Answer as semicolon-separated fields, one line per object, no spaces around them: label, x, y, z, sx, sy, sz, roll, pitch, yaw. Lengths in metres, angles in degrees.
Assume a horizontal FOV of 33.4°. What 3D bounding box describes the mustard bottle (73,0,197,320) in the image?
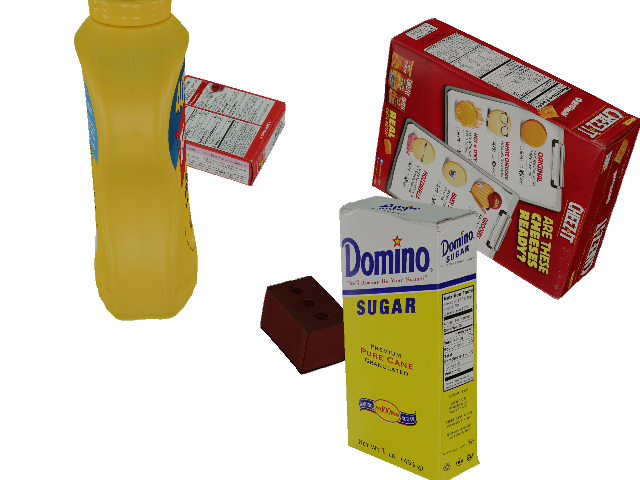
mustard bottle;-0.097;-0.059;0.565;0.058;0.192;0.096;-1;31;-5

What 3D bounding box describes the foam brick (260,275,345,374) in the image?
foam brick;-0.013;0.078;0.999;0.052;0.051;0.078;-14;39;-31

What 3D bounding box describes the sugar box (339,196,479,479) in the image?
sugar box;0.058;0.063;0.714;0.048;0.176;0.094;-17;18;-39

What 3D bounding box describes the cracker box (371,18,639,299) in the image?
cracker box;0.152;-0.074;0.924;0.214;0.164;0.072;33;48;28

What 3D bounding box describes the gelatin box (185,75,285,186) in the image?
gelatin box;-0.080;-0.087;0.830;0.089;0.073;0.030;17;-41;10
